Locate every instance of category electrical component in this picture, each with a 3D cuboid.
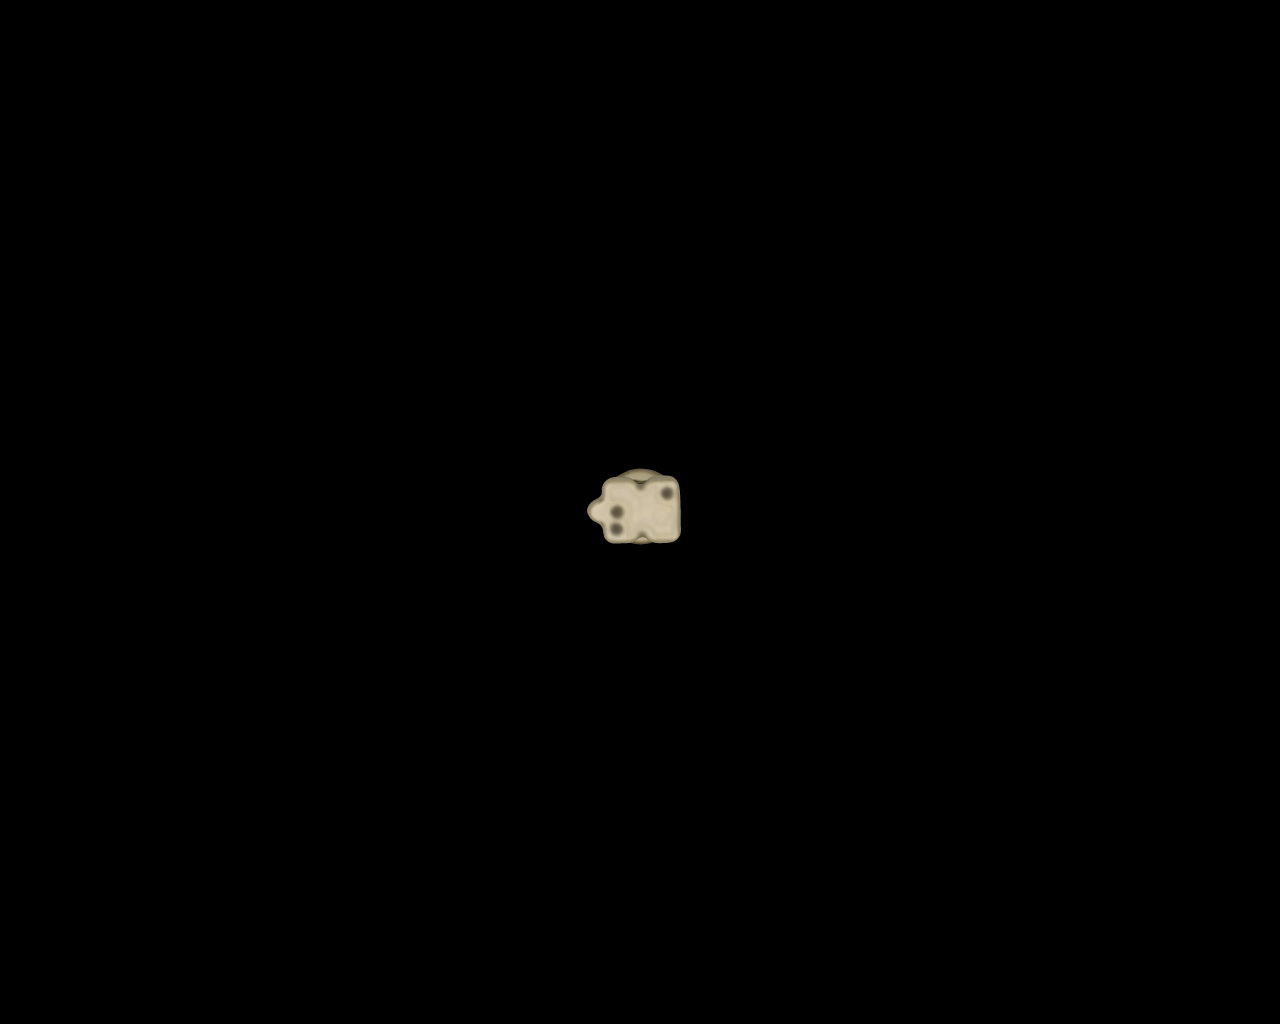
[{"bbox_3d":[0.001,-0.003,0.650,0.066,0.048,0.055,0,5,0],"label":"electrical component"}]
